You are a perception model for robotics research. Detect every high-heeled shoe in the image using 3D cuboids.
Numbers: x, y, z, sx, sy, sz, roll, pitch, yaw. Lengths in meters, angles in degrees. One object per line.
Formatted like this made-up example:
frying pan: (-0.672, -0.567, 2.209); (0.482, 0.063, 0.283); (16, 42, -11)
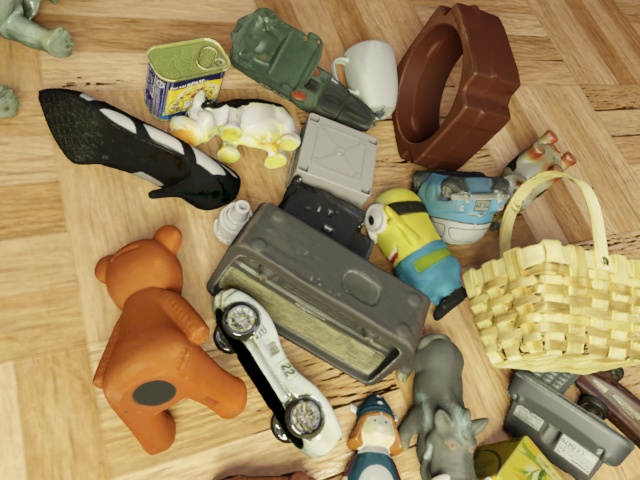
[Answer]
high-heeled shoe: (-0.213, -0.119, 0.655); (0.249, 0.086, 0.145); (41, 31, 15)

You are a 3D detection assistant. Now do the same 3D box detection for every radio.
radio: (-0.002, 0.063, 0.597); (0.229, 0.131, 0.073); (30, 54, -5)

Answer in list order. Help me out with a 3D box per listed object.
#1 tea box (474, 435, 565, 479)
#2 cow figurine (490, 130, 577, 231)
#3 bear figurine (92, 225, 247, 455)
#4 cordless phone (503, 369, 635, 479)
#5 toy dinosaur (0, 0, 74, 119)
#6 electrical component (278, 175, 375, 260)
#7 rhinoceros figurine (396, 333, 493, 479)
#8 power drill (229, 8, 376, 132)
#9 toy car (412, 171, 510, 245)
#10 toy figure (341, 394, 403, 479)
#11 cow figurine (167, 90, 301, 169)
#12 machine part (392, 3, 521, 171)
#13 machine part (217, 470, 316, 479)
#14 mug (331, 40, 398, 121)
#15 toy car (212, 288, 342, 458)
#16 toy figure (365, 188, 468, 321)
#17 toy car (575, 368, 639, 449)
tea box: (0.236, 0.306, 0.582); (0.068, 0.098, 0.170); (-35, 78, -34)
cow figurine: (0.310, -0.090, 0.833); (0.085, 0.127, 0.195); (48, 42, 7)
bear figurine: (-0.163, 0.088, 0.543); (0.120, 0.131, 0.196); (-28, 39, 1)
cordless phone: (0.331, 0.197, 0.678); (0.147, 0.088, 0.184); (32, 39, 33)
toy dinosaur: (-0.416, -0.239, 0.608); (0.192, 0.131, 0.405); (27, 62, 13)
electrical component: (-0.001, -0.002, 0.679); (0.134, 0.058, 0.115); (28, 58, -6)
rhinoceros figurine: (0.139, 0.199, 0.594); (0.073, 0.112, 0.190); (16, 50, -17)
power drill: (-0.024, -0.222, 0.720); (0.232, 0.086, 0.207); (30, 12, 3)
toy car: (0.193, -0.044, 0.749); (0.109, 0.162, 0.102); (-2, 104, -12)
toy figure: (0.059, 0.235, 0.571); (0.064, 0.058, 0.154); (28, 50, -25)
cow figurine: (-0.116, -0.155, 0.709); (0.167, 0.068, 0.098); (5, 56, -24)
machine part: (0.191, -0.219, 0.792); (0.087, 0.201, 0.201); (9, 60, -21)
machine part: (-0.052, 0.300, 0.490); (0.179, 0.056, 0.179); (9, 60, -17)
mug: (0.073, -0.243, 0.831); (0.109, 0.081, 0.107); (-1, 72, -28)
toy car: (-0.051, 0.138, 0.569); (0.056, 0.073, 0.202); (-29, 77, -29)
toy figure: (0.128, 0.014, 0.711); (0.089, 0.082, 0.180); (-19, 67, -42)
toy car: (0.435, 0.247, 0.728); (0.202, 0.053, 0.089); (45, 58, 4)
